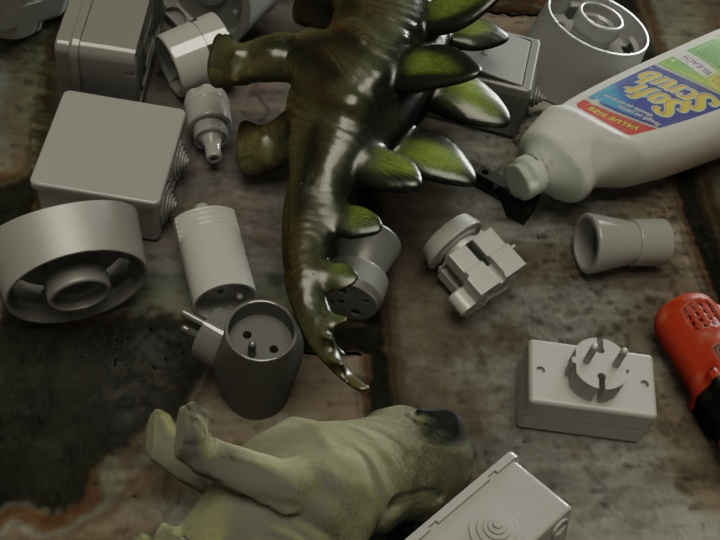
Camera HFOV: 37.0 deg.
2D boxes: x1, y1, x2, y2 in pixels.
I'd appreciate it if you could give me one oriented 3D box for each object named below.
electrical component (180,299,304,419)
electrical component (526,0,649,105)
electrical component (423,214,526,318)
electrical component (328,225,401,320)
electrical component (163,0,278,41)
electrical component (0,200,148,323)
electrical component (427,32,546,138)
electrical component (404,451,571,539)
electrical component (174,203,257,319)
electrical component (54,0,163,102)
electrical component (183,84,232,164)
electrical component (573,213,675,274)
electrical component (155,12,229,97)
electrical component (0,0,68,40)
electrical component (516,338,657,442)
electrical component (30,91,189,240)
[{"bbox_3d":[-0.079,0.049,0.673,0.079,0.077,0.043,27,57,10],"label":"electrical component"},{"bbox_3d":[0.187,-0.185,0.894,0.099,0.064,0.099,12,44,-12],"label":"electrical component"},{"bbox_3d":[0.077,-0.006,0.752,0.066,0.048,0.055,-33,73,-26],"label":"electrical component"},{"bbox_3d":[0.000,0.000,0.737,0.045,0.045,0.055,17,55,4],"label":"electrical component"},{"bbox_3d":[-0.111,-0.238,0.852,0.108,0.108,0.060,33,52,15],"label":"electrical component"},{"bbox_3d":[-0.187,-0.010,0.689,0.099,0.099,0.064,-14,65,-17],"label":"electrical component"},{"bbox_3d":[0.102,-0.153,0.847,0.096,0.061,0.061,14,55,2],"label":"electrical component"},{"bbox_3d":[0.071,0.164,0.602,0.100,0.099,0.048,-34,53,-27],"label":"electrical component"},{"bbox_3d":[-0.100,-0.011,0.732,0.043,0.043,0.081,-10,58,-14],"label":"electrical component"},{"bbox_3d":[-0.187,-0.177,0.813,0.057,0.078,0.113,8,55,-4],"label":"electrical component"},{"bbox_3d":[-0.112,-0.107,0.802,0.035,0.035,0.061,-5,59,-11],"label":"electrical component"},{"bbox_3d":[0.194,-0.020,0.781,0.065,0.044,0.044,-1,56,-15],"label":"electrical component"},{"bbox_3d":[-0.126,-0.164,0.828,0.047,0.055,0.055,-25,62,-18],"label":"electrical component"},{"bbox_3d":[-0.271,-0.219,0.832,0.054,0.059,0.095,43,41,8],"label":"electrical component"},{"bbox_3d":[0.150,0.069,0.691,0.083,0.075,0.047,8,55,-3],"label":"electrical component"},{"bbox_3d":[-0.175,-0.073,0.761,0.100,0.048,0.099,9,55,-1],"label":"electrical component"}]
